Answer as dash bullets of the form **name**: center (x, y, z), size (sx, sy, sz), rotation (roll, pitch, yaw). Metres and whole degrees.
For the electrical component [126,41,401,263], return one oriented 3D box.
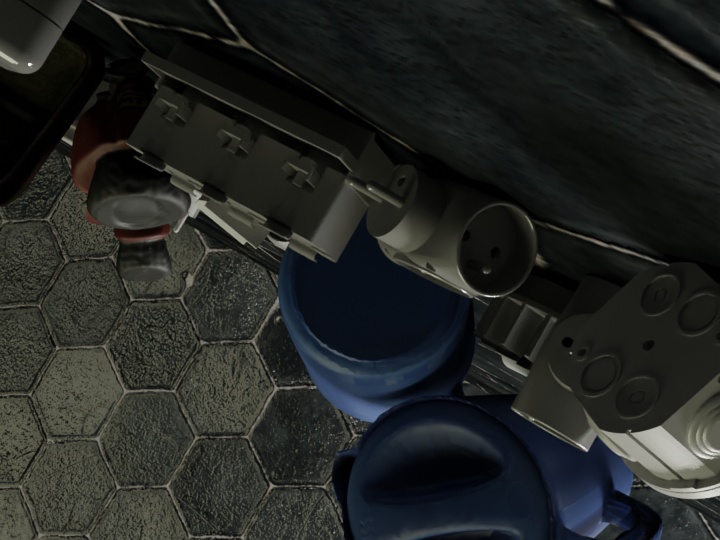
- **electrical component**: center (-0.051, -0.057, 0.536), size (0.121, 0.063, 0.079), rotation (28, 175, 23)

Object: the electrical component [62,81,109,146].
- **electrical component**: center (-0.198, -0.113, 0.899), size (0.113, 0.057, 0.078), rotation (25, 174, 46)

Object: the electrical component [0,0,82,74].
- **electrical component**: center (-0.198, -0.143, 0.545), size (0.095, 0.059, 0.054), rotation (33, 175, -32)

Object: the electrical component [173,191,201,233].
- **electrical component**: center (-0.153, -0.071, 0.952), size (0.066, 0.076, 0.047), rotation (31, 176, -8)

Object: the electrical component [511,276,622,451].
- **electrical component**: center (0.109, 0.043, 0.519), size (0.043, 0.077, 0.079), rotation (29, 175, 16)

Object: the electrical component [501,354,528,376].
- **electrical component**: center (0.144, 0.067, 0.816), size (0.078, 0.040, 0.040), rotation (26, 174, 44)

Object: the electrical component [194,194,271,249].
- **electrical component**: center (-0.066, -0.052, 0.675), size (0.042, 0.063, 0.081), rotation (39, 174, -16)

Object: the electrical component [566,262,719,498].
- **electrical component**: center (0.123, 0.041, 0.409), size (0.051, 0.080, 0.080), rotation (39, 172, -30)

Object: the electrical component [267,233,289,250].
- **electrical component**: center (-0.063, -0.041, 0.924), size (0.079, 0.043, 0.077), rotation (28, 175, 22)

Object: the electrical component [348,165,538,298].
- **electrical component**: center (0.030, -0.023, 0.498), size (0.079, 0.044, 0.077), rotation (28, 177, -28)
